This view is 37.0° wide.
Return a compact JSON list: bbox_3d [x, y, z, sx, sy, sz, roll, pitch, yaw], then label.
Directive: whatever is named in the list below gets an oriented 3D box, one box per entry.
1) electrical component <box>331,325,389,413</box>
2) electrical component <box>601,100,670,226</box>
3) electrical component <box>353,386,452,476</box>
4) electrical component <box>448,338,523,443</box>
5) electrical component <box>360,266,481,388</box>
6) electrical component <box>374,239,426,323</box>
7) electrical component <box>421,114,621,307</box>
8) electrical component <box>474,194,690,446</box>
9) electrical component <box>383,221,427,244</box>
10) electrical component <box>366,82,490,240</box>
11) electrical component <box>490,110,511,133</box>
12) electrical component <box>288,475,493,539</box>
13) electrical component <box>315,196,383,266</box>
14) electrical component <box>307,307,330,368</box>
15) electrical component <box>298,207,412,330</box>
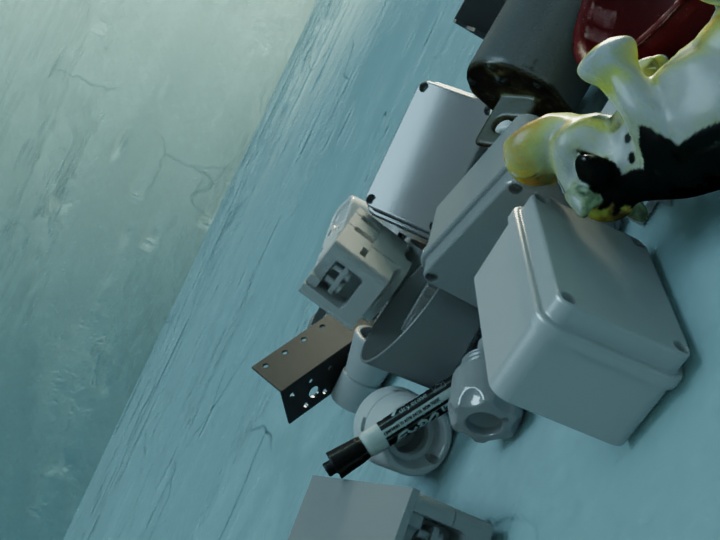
[{"bbox_3d":[0.004,0.083,0.871,0.044,0.044,0.065,-101,35,-68],"label":"electrical component"},{"bbox_3d":[0.154,-0.072,0.586,0.081,0.042,0.063,-60,13,16],"label":"electrical component"},{"bbox_3d":[0.029,0.107,0.709,0.055,0.055,0.047,-66,18,-7],"label":"electrical component"},{"bbox_3d":[0.075,0.066,0.631,0.043,0.043,0.062,-52,17,42],"label":"electrical component"},{"bbox_3d":[0.049,0.031,0.729,0.099,0.064,0.099,-62,0,0],"label":"electrical component"},{"bbox_3d":[0.039,0.022,0.841,0.081,0.043,0.043,-62,14,11],"label":"electrical component"},{"bbox_3d":[0.096,-0.027,0.647,0.113,0.078,0.057,-50,18,46],"label":"electrical component"},{"bbox_3d":[0.106,0.021,0.527,0.057,0.078,0.113,-60,14,28],"label":"electrical component"},{"bbox_3d":[0.041,-0.021,0.890,0.055,0.055,0.047,-117,50,-73],"label":"electrical component"},{"bbox_3d":[0.064,-0.079,0.822,0.057,0.078,0.113,26,-91,-60],"label":"electrical component"},{"bbox_3d":[0.117,-0.106,0.757,0.055,0.055,0.047,-37,34,62],"label":"electrical component"},{"bbox_3d":[0.005,0.186,0.641,0.105,0.060,0.186,-68,14,-15],"label":"electrical component"},{"bbox_3d":[-0.002,-0.014,1.022,0.054,0.059,0.095,-39,28,60],"label":"electrical component"},{"bbox_3d":[-0.025,0.069,0.990,0.079,0.044,0.077,-68,14,-15],"label":"electrical component"},{"bbox_3d":[0.000,0.000,0.792,0.050,0.056,0.089,-52,3,23],"label":"electrical component"}]
